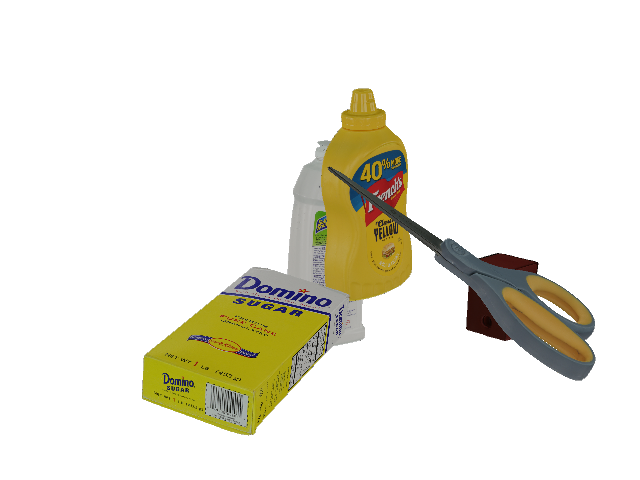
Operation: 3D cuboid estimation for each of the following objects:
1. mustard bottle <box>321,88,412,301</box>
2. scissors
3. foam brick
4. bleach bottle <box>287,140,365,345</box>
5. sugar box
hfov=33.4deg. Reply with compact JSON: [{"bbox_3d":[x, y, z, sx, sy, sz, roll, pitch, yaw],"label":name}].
[{"bbox_3d":[0.043,-0.046,0.998,0.096,0.192,0.058,-20,25,-40],"label":"mustard bottle"},{"bbox_3d":[0.099,0.012,0.679,0.202,0.016,0.096,44,29,21],"label":"scissors"},{"bbox_3d":[0.187,0.058,1.102,0.051,0.078,0.053,-14,20,-43],"label":"foam brick"},{"bbox_3d":[0.011,0.003,1.310,0.102,0.251,0.068,-7,20,-30],"label":"bleach bottle"},{"bbox_3d":[-0.053,0.079,0.832,0.093,0.048,0.176,16,29,18],"label":"sugar box"}]
